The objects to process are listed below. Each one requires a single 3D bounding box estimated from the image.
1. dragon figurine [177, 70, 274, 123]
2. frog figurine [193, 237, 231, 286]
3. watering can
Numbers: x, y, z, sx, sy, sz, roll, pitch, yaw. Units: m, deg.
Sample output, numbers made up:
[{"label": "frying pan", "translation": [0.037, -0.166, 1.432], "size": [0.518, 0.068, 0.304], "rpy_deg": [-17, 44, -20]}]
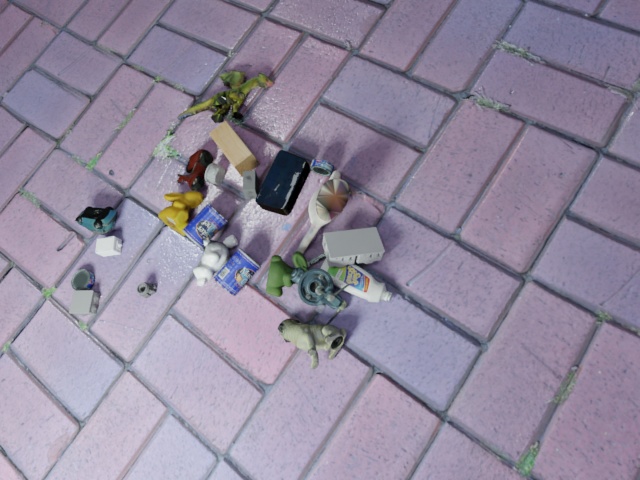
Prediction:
[{"label": "dragon figurine", "translation": [-0.398, -0.623, 2.173], "size": [0.410, 0.119, 0.249], "rpy_deg": [-5, 51, 11]}, {"label": "frog figurine", "translation": [-0.386, 0.086, 1.842], "size": [0.122, 0.134, 0.163], "rpy_deg": [11, 50, -10]}, {"label": "watering can", "translation": [0.005, -0.090, 1.780], "size": [0.104, 0.223, 0.350], "rpy_deg": [25, 81, -9]}]
